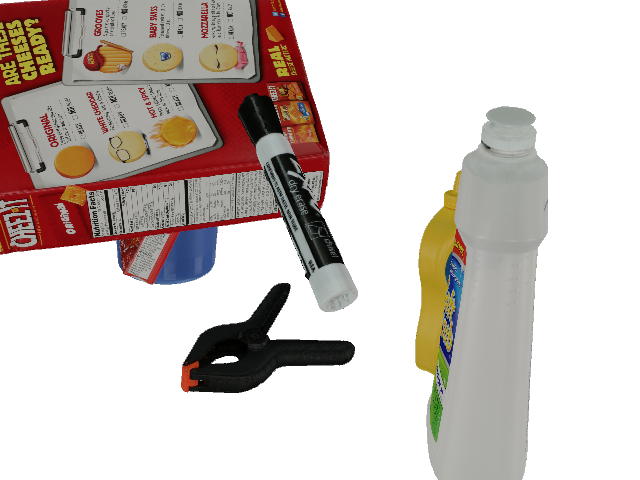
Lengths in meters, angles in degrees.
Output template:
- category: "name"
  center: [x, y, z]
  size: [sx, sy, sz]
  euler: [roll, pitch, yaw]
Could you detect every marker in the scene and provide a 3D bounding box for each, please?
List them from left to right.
- category: "marker"
  center: [-0.013, -0.022, 0.508]
  size: [0.020, 0.121, 0.020]
  euler: [-19, -27, -10]

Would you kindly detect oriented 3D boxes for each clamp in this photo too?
- category: "clamp"
  center: [-0.065, 0.097, 1.042]
  size: [0.171, 0.039, 0.120]
  euler: [-12, 36, -28]

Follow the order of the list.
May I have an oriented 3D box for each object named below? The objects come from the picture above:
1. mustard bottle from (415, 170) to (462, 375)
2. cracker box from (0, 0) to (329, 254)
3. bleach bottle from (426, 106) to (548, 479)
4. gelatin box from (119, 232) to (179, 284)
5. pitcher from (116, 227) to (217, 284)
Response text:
- category: "mustard bottle"
  center: [0.136, 0.028, 1.019]
  size: [0.096, 0.192, 0.058]
  euler: [-10, 17, -34]
- category: "cracker box"
  center: [-0.115, -0.083, 0.696]
  size: [0.213, 0.164, 0.072]
  euler: [-8, -35, -10]
- category: "bleach bottle"
  center: [0.108, 0.034, 0.676]
  size: [0.068, 0.251, 0.102]
  euler: [2, 29, 3]
- category: "gelatin box"
  center: [-0.141, -0.016, 0.892]
  size: [0.030, 0.073, 0.089]
  euler: [23, 17, -22]
- category: "pitcher"
  center: [-0.156, -0.078, 1.141]
  size: [0.145, 0.243, 0.149]
  euler: [-1, 23, -11]
